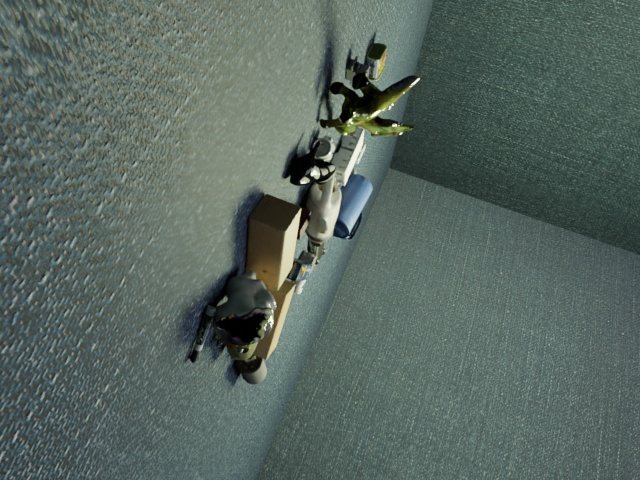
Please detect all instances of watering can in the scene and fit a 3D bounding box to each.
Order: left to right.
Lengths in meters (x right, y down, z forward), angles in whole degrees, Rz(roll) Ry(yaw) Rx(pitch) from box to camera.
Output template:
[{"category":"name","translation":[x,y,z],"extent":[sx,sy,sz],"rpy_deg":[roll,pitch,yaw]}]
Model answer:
[{"category":"watering can","translation":[0.005,-0.079,1.572],"extent":[0.356,0.104,0.219],"rpy_deg":[-81,-178,-48]}]

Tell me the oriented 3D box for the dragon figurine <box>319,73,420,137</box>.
[{"category":"dragon figurine","translation":[0.158,-0.344,1.391],"extent":[0.242,0.410,0.123],"rpy_deg":[12,83,-43]}]

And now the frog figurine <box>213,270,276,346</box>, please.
[{"category":"frog figurine","translation":[-0.166,0.146,1.115],"extent":[0.120,0.137,0.162],"rpy_deg":[64,-1,-29]}]
